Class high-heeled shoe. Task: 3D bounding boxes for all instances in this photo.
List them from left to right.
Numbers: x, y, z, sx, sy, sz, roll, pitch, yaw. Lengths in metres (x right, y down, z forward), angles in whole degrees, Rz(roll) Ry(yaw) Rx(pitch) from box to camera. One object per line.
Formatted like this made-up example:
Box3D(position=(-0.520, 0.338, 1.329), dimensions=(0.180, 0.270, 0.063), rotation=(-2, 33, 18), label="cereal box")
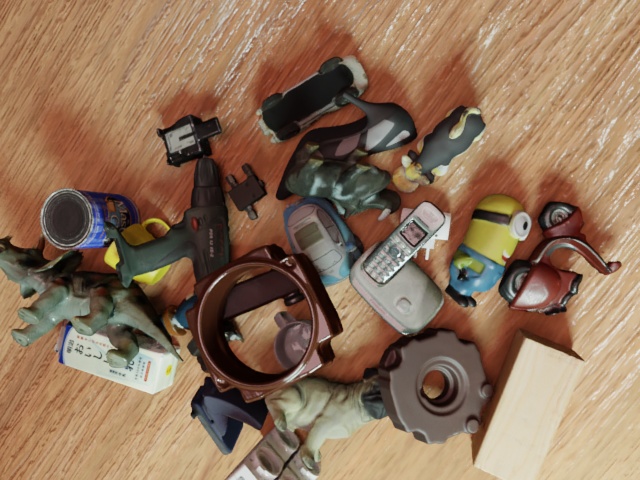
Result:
Box3D(position=(0.042, -0.135, 0.902), dimensions=(0.145, 0.086, 0.248), rotation=(30, 118, -19), label="high-heeled shoe")

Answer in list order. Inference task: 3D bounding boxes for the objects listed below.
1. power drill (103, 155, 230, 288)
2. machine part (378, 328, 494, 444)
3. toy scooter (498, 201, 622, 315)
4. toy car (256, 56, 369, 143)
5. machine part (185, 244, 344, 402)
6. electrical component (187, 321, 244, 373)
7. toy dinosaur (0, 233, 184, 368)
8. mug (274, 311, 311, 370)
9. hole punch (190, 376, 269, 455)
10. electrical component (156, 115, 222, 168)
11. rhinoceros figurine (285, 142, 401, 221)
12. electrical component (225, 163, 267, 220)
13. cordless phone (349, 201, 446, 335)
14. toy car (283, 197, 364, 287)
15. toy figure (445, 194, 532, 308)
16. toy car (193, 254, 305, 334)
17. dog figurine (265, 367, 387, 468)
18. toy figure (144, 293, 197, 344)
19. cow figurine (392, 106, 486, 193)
Box3D(position=(-0.255, -0.017, 0.917), dimensions=(0.086, 0.207, 0.231), rotation=(-2, 102, 58), label="power drill")
Box3D(position=(0.178, 0.223, 0.830), dimensions=(0.179, 0.056, 0.179), rotation=(2, 82, -12), label="machine part")
Box3D(position=(0.366, 0.043, 0.809), dimensions=(0.135, 0.075, 0.184), rotation=(31, 93, 10), label="toy scooter")
Box3D(position=(-0.015, -0.236, 0.907), dimensions=(0.202, 0.056, 0.073), rotation=(-28, 90, 14), label="toy car")
Box3D(position=(-0.084, 0.122, 0.804), dimensions=(0.201, 0.087, 0.201), rotation=(-28, 79, 11), label="machine part")
Box3D(position=(-0.185, 0.184, 0.947), dimensions=(0.102, 0.078, 0.045), rotation=(-49, 58, 5), label="electrical component")
Box3D(position=(-0.395, 0.107, 0.946), dimensions=(0.405, 0.192, 0.131), rotation=(15, 132, 5), label="toy dinosaur")
Box3D(position=(-0.031, 0.164, 0.887), dimensions=(0.110, 0.107, 0.081), rotation=(43, 95, 15), label="mug")
Box3D(position=(-0.147, 0.276, 0.908), dimensions=(0.092, 0.142, 0.115), rotation=(-35, 97, 13), label="hole punch")
Box3D(position=(-0.226, -0.184, 0.961), dimensions=(0.119, 0.047, 0.075), rotation=(-22, 86, 12), label="electrical component")
Box3D(position=(0.042, -0.085, 0.845), dimensions=(0.190, 0.073, 0.112), rotation=(12, 119, -17), label="rhinoceros figurine")
Box3D(position=(-0.126, -0.084, 0.951), dimensions=(0.063, 0.021, 0.094), rotation=(-32, 83, 11), label="electrical component")
Box3D(position=(0.149, 0.041, 0.832), dimensions=(0.147, 0.089, 0.184), rotation=(45, 114, 10), label="cordless phone")
Box3D(position=(-0.002, -0.003, 0.882), dimensions=(0.109, 0.103, 0.161), rotation=(-29, 86, 11), label="toy car")
Box3D(position=(0.254, 0.014, 0.832), dimensions=(0.089, 0.082, 0.180), rotation=(33, 100, 9), label="toy figure")
Box3D(position=(-0.117, 0.092, 0.914), dimensions=(0.202, 0.053, 0.089), rotation=(-22, 84, -16), label="toy car")
Box3D(position=(0.020, 0.253, 0.892), dimensions=(0.190, 0.121, 0.172), rotation=(-40, 84, -4), label="dog figurine")
Box3D(position=(-0.244, 0.140, 0.963), dimensions=(0.154, 0.057, 0.064), rotation=(-23, 52, 17), label="toy figure")
Box3D(position=(0.183, -0.137, 0.838), dimensions=(0.068, 0.098, 0.167), rotation=(45, 100, 2), label="cow figurine")
